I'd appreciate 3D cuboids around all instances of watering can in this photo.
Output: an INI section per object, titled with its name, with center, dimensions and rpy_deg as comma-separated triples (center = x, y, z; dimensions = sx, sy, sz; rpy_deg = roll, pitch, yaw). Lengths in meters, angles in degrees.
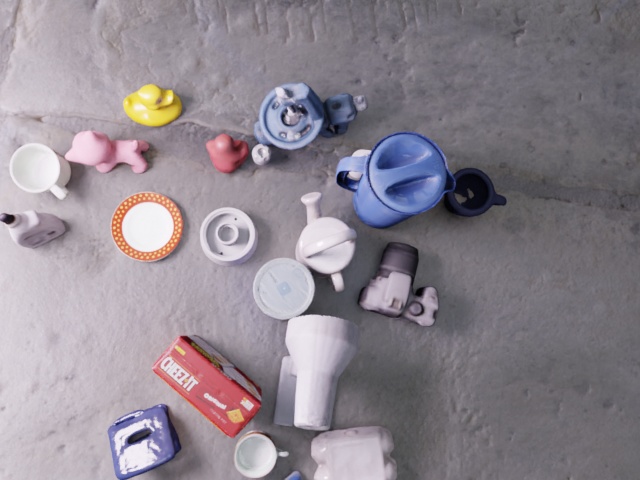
[watering can]
center = 0.007, 0.004, 1.004
dimensions = 0.101, 0.194, 0.173
rpy_deg = -40, 88, -9

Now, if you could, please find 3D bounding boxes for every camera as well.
[camera]
center = 0.156, 0.079, 1.057
dimensions = 0.143, 0.100, 0.137
rpy_deg = 16, 81, -3

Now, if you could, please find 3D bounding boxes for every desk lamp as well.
[desk lamp]
center = -0.009, 0.229, 0.962
dimensions = 0.118, 0.213, 0.203
rpy_deg = 9, 81, -4

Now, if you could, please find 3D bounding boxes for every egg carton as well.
[egg carton]
center = 0.060, 0.390, 1.020
dimensions = 0.150, 0.069, 0.107
rpy_deg = -7, 83, -7

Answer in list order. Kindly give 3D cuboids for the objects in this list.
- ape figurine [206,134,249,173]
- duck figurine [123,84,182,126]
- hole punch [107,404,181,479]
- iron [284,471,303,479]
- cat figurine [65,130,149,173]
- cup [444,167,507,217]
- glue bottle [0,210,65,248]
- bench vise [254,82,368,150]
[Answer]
[ape figurine]
center = -0.174, -0.168, 1.061
dimensions = 0.078, 0.092, 0.076
rpy_deg = 21, 81, -2
[duck figurine]
center = -0.314, -0.259, 1.061
dimensions = 0.104, 0.086, 0.077
rpy_deg = -4, 82, -6
[hole punch]
center = -0.304, 0.342, 0.977
dimensions = 0.109, 0.091, 0.101
rpy_deg = -21, 85, -8
[iron]
center = -0.071, 0.530, 0.951
dimensions = 0.118, 0.141, 0.258
rpy_deg = 16, 81, -3
[cat figurine]
center = -0.381, -0.164, 1.025
dimensions = 0.128, 0.117, 0.067
rpy_deg = -4, 82, -6
[cup]
center = 0.287, -0.081, 1.096
dimensions = 0.118, 0.095, 0.092
rpy_deg = 13, 81, -4
[glue bottle]
center = -0.496, -0.025, 0.966
dimensions = 0.078, 0.173, 0.037
rpy_deg = -27, 85, -9
[bench vise]
center = -0.019, -0.245, 1.023
dimensions = 0.207, 0.219, 0.121
rpy_deg = -32, 86, -9
